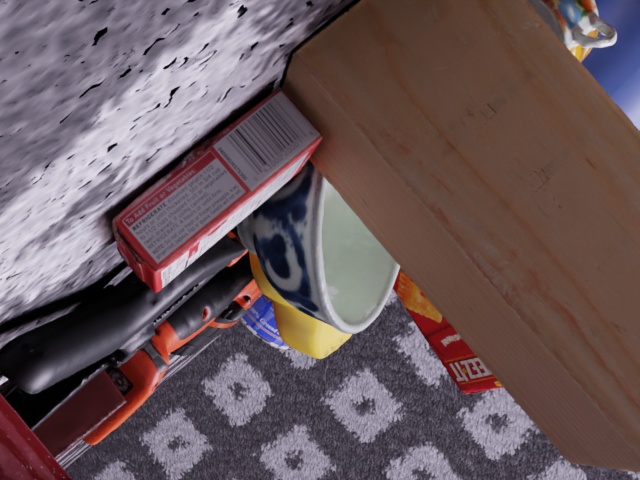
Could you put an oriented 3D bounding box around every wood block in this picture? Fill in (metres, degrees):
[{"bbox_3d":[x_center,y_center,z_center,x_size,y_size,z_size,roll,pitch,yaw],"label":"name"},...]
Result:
[{"bbox_3d":[0.083,-0.012,0.445,0.090,0.206,0.091,-40,178,-11],"label":"wood block"}]

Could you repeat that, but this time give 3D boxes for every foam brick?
[{"bbox_3d":[-0.164,0.105,0.630,0.053,0.051,0.078,-43,177,43],"label":"foam brick"}]

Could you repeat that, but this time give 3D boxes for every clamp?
[{"bbox_3d":[-0.107,0.044,0.552,0.209,0.036,0.165,-41,178,-36],"label":"clamp"}]

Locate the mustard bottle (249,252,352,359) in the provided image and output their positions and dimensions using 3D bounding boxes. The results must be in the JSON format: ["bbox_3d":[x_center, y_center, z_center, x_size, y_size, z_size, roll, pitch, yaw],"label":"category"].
[{"bbox_3d":[-0.005,0.001,0.674,0.096,0.058,0.191,-59,160,-18],"label":"mustard bottle"}]

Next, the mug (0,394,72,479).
[{"bbox_3d":[-0.144,0.097,0.395,0.093,0.081,0.117,-40,178,-2],"label":"mug"}]

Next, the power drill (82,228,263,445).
[{"bbox_3d":[-0.107,0.063,0.756,0.185,0.057,0.187,-47,177,41],"label":"power drill"}]

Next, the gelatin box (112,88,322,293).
[{"bbox_3d":[-0.045,-0.019,0.447,0.089,0.030,0.073,-40,179,-11],"label":"gelatin box"}]

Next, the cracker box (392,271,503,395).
[{"bbox_3d":[0.114,-0.017,0.813,0.164,0.213,0.072,-40,-169,-38],"label":"cracker box"}]

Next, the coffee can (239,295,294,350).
[{"bbox_3d":[-0.005,0.017,0.947,0.140,0.103,0.102,-41,178,25],"label":"coffee can"}]

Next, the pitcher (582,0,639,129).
[{"bbox_3d":[0.266,-0.174,0.749,0.243,0.149,0.144,-50,170,34],"label":"pitcher"}]
